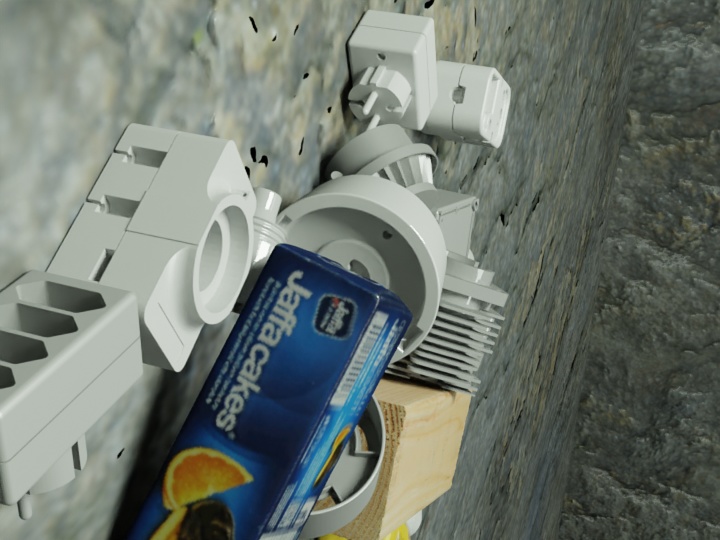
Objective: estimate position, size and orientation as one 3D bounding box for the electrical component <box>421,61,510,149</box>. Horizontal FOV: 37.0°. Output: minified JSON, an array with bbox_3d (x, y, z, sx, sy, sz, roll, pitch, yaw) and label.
[{"bbox_3d":[0.083,-0.135,0.878,0.095,0.059,0.053,8,93,-73],"label":"electrical component"}]

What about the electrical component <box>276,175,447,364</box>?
[{"bbox_3d":[-0.001,-0.003,0.627,0.060,0.108,0.108,-57,153,-62],"label":"electrical component"}]

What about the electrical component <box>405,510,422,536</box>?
[{"bbox_3d":[0.036,0.191,0.969,0.077,0.043,0.079,78,29,-53],"label":"electrical component"}]

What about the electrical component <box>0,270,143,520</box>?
[{"bbox_3d":[-0.119,0.054,0.385,0.083,0.047,0.075,-52,148,-56],"label":"electrical component"}]

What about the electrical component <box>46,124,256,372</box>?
[{"bbox_3d":[-0.081,-0.010,0.448,0.050,0.056,0.089,75,32,-56],"label":"electrical component"}]

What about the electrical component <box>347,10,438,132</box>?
[{"bbox_3d":[0.016,-0.118,0.699,0.065,0.047,0.076,82,26,-47],"label":"electrical component"}]

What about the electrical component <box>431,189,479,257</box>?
[{"bbox_3d":[0.044,-0.027,0.834,0.096,0.061,0.061,-22,122,-61],"label":"electrical component"}]

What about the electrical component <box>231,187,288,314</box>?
[{"bbox_3d":[-0.057,-0.011,0.546,0.043,0.043,0.062,59,45,-66],"label":"electrical component"}]

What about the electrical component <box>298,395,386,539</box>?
[{"bbox_3d":[-0.035,0.097,0.600,0.064,0.099,0.099,89,20,-51],"label":"electrical component"}]

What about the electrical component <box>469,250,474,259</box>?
[{"bbox_3d":[0.079,-0.014,0.978,0.078,0.040,0.040,44,59,-69],"label":"electrical component"}]
